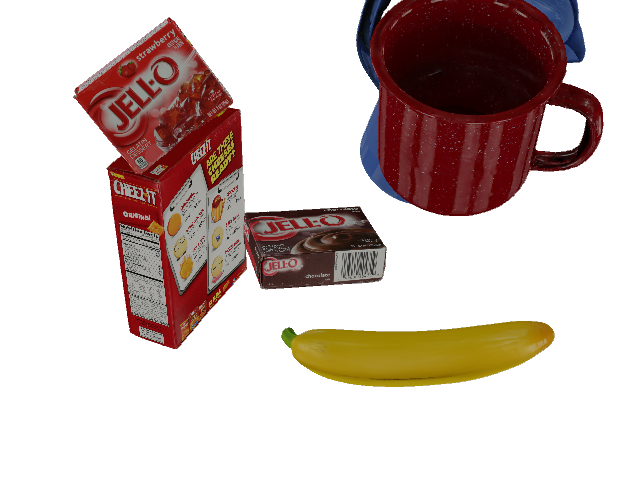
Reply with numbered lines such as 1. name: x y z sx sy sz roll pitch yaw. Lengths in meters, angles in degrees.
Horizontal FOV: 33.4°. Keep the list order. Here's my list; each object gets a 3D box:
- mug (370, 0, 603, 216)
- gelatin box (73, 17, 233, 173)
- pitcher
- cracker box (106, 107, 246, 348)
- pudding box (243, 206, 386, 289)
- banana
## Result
1. mug: 0.082 -0.064 0.534 0.117 0.093 0.081 12 -35 10
2. gelatin box: -0.119 -0.103 0.763 0.089 0.073 0.030 -36 21 3
3. pitcher: 0.112 -0.148 0.970 0.144 0.149 0.243 -7 -32 -25
4. cracker box: -0.148 -0.019 1.142 0.072 0.214 0.164 15 38 21
5. pudding box: -0.007 0.005 0.951 0.113 0.039 0.090 -2 27 -14
6. banana: 0.063 0.075 0.745 0.198 0.037 0.069 0 29 10
